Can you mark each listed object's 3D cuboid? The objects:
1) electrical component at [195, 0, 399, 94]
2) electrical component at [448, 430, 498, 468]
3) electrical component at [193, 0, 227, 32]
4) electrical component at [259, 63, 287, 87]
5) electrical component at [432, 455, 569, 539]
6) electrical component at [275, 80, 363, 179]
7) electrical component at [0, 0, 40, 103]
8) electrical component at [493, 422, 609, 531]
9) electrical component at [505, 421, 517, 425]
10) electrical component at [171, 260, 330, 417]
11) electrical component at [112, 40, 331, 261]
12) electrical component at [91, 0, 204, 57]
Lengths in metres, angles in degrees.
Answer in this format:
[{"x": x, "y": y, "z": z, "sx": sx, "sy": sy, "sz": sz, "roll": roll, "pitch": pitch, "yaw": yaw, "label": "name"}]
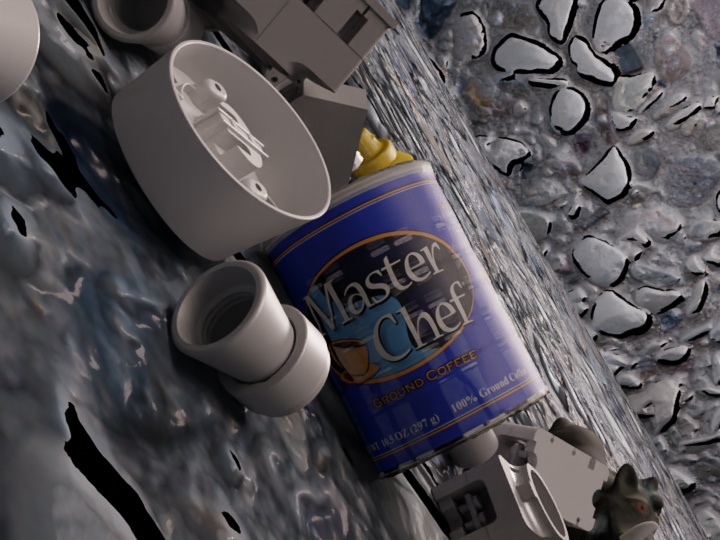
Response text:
[{"x": -0.080, "y": -0.179, "z": 0.584, "sx": 0.186, "sy": 0.060, "sz": 0.105, "roll": 39, "pitch": 1, "yaw": -29, "label": "electrical component"}, {"x": 0.067, "y": 0.102, "z": 0.733, "sx": 0.065, "sy": 0.044, "sz": 0.044, "roll": 61, "pitch": 11, "yaw": -22, "label": "electrical component"}, {"x": -0.088, "y": -0.201, "z": 0.657, "sx": 0.099, "sy": 0.099, "sz": 0.064, "roll": 55, "pitch": 7, "yaw": -27, "label": "electrical component"}, {"x": -0.049, "y": -0.154, "z": 0.805, "sx": 0.055, "sy": 0.055, "sz": 0.047, "roll": 50, "pitch": 13, "yaw": -41, "label": "electrical component"}, {"x": 0.093, "y": 0.158, "z": 0.674, "sx": 0.089, "sy": 0.056, "sz": 0.050, "roll": 46, "pitch": 20, "yaw": -51, "label": "electrical component"}, {"x": -0.031, "y": -0.094, "z": 0.761, "sx": 0.081, "sy": 0.043, "sz": 0.043, "roll": 55, "pitch": 14, "yaw": -28, "label": "electrical component"}, {"x": -0.130, "y": -0.075, "z": 0.320, "sx": 0.045, "sy": 0.045, "sz": 0.055, "roll": 63, "pitch": 13, "yaw": 10, "label": "electrical component"}, {"x": 0.127, "y": 0.148, "z": 0.777, "sx": 0.089, "sy": 0.056, "sz": 0.050, "roll": 32, "pitch": 71, "yaw": -35, "label": "electrical component"}, {"x": 0.117, "y": 0.143, "z": 0.843, "sx": 0.040, "sy": 0.040, "sz": 0.046, "roll": 68, "pitch": 8, "yaw": 27, "label": "electrical component"}, {"x": -0.043, "y": 0.029, "z": 0.438, "sx": 0.055, "sy": 0.045, "sz": 0.045, "roll": 50, "pitch": 16, "yaw": -43, "label": "electrical component"}, {"x": -0.064, "y": -0.055, "z": 0.493, "sx": 0.099, "sy": 0.064, "sz": 0.099, "roll": 57, "pitch": 13, "yaw": -20, "label": "electrical component"}, {"x": -0.106, "y": -0.133, "z": 0.557, "sx": 0.044, "sy": 0.044, "sz": 0.065, "roll": 62, "pitch": 8, "yaw": 5, "label": "electrical component"}]
